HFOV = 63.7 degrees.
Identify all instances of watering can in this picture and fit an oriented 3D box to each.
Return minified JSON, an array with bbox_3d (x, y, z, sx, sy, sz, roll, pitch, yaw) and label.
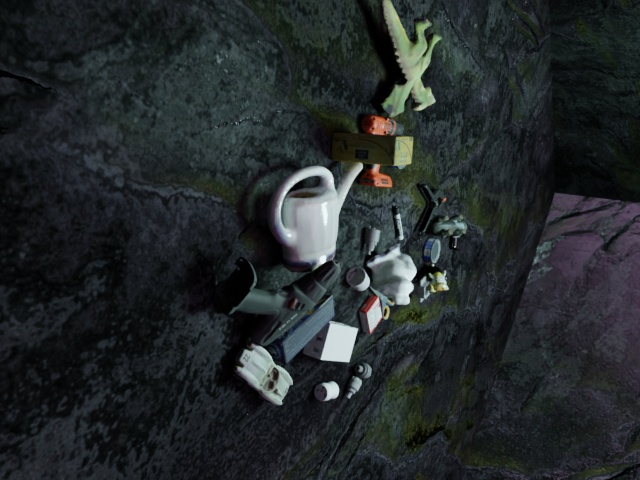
[{"bbox_3d":[0.003,-0.057,1.134,0.104,0.221,0.351,12,21,33],"label":"watering can"}]

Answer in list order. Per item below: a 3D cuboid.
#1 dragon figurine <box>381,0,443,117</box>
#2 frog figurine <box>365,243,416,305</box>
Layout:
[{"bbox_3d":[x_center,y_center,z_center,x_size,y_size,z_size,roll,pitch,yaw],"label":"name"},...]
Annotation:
[{"bbox_3d":[0.220,-0.444,1.359,0.123,0.242,0.410,15,6,33],"label":"dragon figurine"},{"bbox_3d":[0.214,0.111,1.452,0.138,0.162,0.120,-20,-24,-17],"label":"frog figurine"}]
